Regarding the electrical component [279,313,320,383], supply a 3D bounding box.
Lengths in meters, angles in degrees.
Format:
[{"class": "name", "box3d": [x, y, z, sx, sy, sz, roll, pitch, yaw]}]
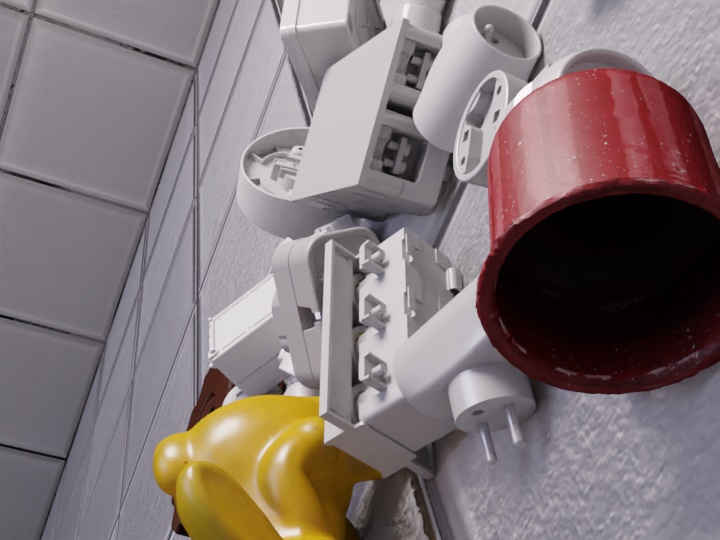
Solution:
[{"class": "electrical component", "box3d": [-0.026, 0.049, 0.729, 0.065, 0.044, 0.044, -61, 15, -8]}]

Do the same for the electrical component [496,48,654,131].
[{"class": "electrical component", "box3d": [0.092, -0.056, 0.450, 0.057, 0.058, 0.078, 131, 152, -62]}]

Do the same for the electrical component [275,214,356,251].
[{"class": "electrical component", "box3d": [-0.028, -0.010, 0.784, 0.048, 0.055, 0.066, 62, 168, -5]}]

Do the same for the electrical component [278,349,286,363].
[{"class": "electrical component", "box3d": [-0.028, 0.049, 0.774, 0.062, 0.048, 0.048, -69, 15, -10]}]

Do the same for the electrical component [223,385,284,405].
[{"class": "electrical component", "box3d": [-0.079, 0.120, 0.855, 0.047, 0.055, 0.055, -148, 75, -70]}]

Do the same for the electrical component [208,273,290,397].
[{"class": "electrical component", "box3d": [-0.073, 0.054, 0.835, 0.096, 0.061, 0.061, -36, 27, 12]}]

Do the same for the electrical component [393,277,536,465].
[{"class": "electrical component", "box3d": [0.057, 0.047, 0.486, 0.077, 0.043, 0.079, -46, 44, 42]}]

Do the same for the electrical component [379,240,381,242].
[{"class": "electrical component", "box3d": [0.000, 0.000, 0.727, 0.062, 0.043, 0.043, -116, 44, -65]}]

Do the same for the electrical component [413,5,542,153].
[{"class": "electrical component", "box3d": [0.066, -0.121, 0.624, 0.077, 0.043, 0.079, 124, 157, -46]}]

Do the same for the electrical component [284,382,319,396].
[{"class": "electrical component", "box3d": [-0.036, 0.120, 0.709, 0.059, 0.054, 0.095, -92, 24, -48]}]

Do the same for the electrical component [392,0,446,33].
[{"class": "electrical component", "box3d": [0.043, -0.189, 0.778, 0.044, 0.044, 0.065, 175, 105, -73]}]

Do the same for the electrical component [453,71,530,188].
[{"class": "electrical component", "box3d": [0.078, -0.062, 0.519, 0.055, 0.047, 0.055, -164, 90, -74]}]

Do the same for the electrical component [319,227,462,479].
[{"class": "electrical component", "box3d": [0.019, 0.040, 0.582, 0.063, 0.079, 0.121, -35, 36, 31]}]

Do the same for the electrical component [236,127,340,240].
[{"class": "electrical component", "box3d": [-0.050, -0.073, 0.879, 0.099, 0.099, 0.064, -91, 18, -47]}]

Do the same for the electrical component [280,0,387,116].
[{"class": "electrical component", "box3d": [-0.018, -0.193, 0.869, 0.108, 0.056, 0.108, 66, -156, -52]}]

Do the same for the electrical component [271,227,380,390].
[{"class": "electrical component", "box3d": [-0.017, 0.025, 0.670, 0.059, 0.054, 0.095, -9, 94, 58]}]

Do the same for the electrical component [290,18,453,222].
[{"class": "electrical component", "box3d": [0.014, -0.094, 0.742, 0.186, 0.060, 0.105, -178, 104, -74]}]
